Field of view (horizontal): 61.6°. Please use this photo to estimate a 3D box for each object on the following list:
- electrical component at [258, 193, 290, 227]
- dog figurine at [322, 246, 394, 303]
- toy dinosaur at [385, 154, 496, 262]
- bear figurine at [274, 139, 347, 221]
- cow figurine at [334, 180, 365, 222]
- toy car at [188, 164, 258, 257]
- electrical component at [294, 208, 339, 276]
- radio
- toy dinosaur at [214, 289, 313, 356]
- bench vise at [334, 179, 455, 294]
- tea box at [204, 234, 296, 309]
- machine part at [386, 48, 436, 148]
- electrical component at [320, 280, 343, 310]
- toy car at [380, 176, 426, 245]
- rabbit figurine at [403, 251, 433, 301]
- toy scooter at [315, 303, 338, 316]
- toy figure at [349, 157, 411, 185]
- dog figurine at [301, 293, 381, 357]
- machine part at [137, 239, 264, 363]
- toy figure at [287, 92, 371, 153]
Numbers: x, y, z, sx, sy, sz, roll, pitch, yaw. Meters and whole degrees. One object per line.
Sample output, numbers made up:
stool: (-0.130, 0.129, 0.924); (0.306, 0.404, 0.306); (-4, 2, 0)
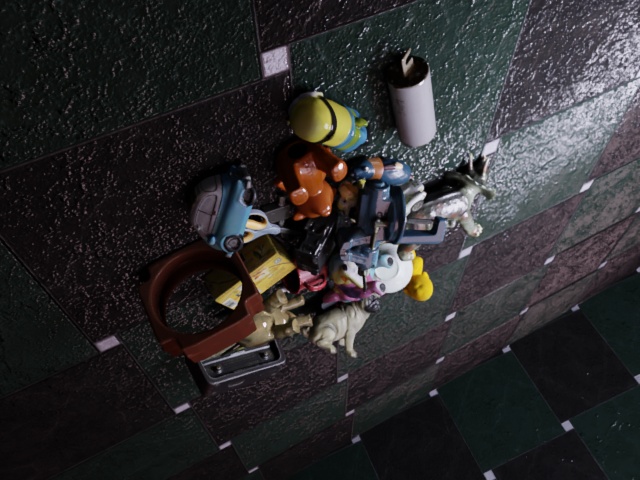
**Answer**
electrical component: (-0.093, -0.055, 1.078); (0.063, 0.021, 0.094); (-19, 147, -21)
dog figurine: (0.059, 0.088, 1.292); (0.191, 0.108, 0.219); (27, 151, -26)
toy dinosaur: (0.267, -0.065, 1.311); (0.405, 0.131, 0.192); (-26, 136, -3)
bear figurine: (-0.012, -0.091, 1.004); (0.120, 0.132, 0.195); (-30, 143, -8)
cow figurine: (0.081, -0.079, 1.164); (0.167, 0.068, 0.098); (11, 133, -47)
toy car: (-0.176, -0.054, 0.931); (0.103, 0.109, 0.161); (8, 123, -24)
electrical component: (-0.002, -0.003, 1.140); (0.114, 0.058, 0.134); (86, 29, -68)
radio: (-0.210, 0.297, 1.351); (0.229, 0.131, 0.073); (-10, 144, -33)
toy dinosaur: (-0.147, 0.199, 1.231); (0.199, 0.105, 0.471); (-26, 165, 12)
bench vise: (0.156, -0.016, 1.101); (0.241, 0.129, 0.223); (1, 109, -9)
tea box: (-0.149, 0.069, 1.152); (0.169, 0.068, 0.098); (-37, 150, 4)
machine part: (0.171, -0.251, 0.994); (0.079, 0.079, 0.243); (-32, 150, -2)
electrical component: (0.047, 0.139, 1.448); (0.119, 0.048, 0.074); (-31, 149, -3)
toy car: (0.161, -0.063, 1.246); (0.201, 0.074, 0.056); (-46, 145, 21)
rabbit figurine: (0.240, 0.101, 1.453); (0.122, 0.173, 0.162); (-38, 145, 0)
toy scooter: (0.066, 0.213, 1.543); (0.184, 0.075, 0.135); (-18, 146, -18)
toy figure: (0.121, -0.143, 1.119); (0.154, 0.058, 0.064); (1, 129, -36)
dog figurine: (0.058, 0.192, 1.419); (0.172, 0.121, 0.190); (17, 98, -33)
machine part: (-0.223, 0.111, 1.016); (0.201, 0.201, 0.087); (-28, 151, -9)
toy figure: (0.024, -0.197, 0.923); (0.180, 0.089, 0.082); (14, 116, -48)
